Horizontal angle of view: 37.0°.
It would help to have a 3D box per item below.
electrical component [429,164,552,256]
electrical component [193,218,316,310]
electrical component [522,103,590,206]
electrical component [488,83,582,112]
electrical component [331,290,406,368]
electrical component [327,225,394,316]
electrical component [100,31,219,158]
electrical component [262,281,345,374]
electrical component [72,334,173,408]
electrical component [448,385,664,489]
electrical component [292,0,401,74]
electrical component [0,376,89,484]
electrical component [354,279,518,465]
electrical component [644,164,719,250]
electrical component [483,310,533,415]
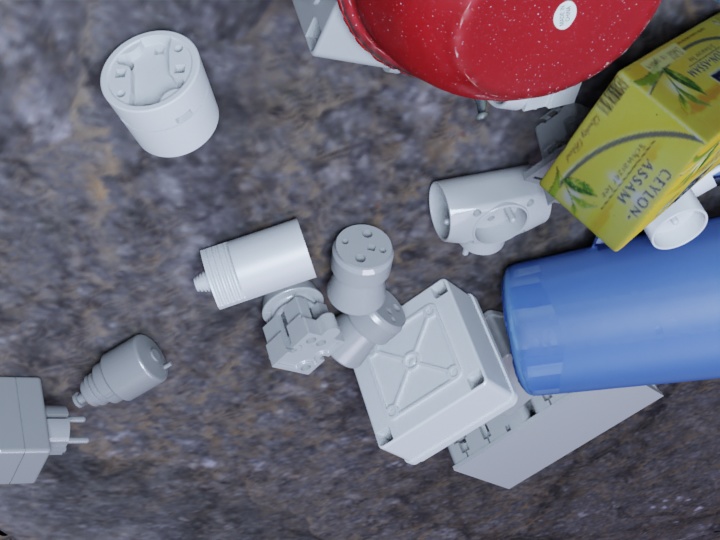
[{"bbox_3d":[0.091,-0.037,0.780,0.077,0.044,0.079,-11,145,-14],"label":"electrical component"},{"bbox_3d":[-0.075,-0.003,0.743,0.081,0.043,0.043,-19,145,-2],"label":"electrical component"},{"bbox_3d":[0.152,-0.077,0.739,0.081,0.063,0.042,9,149,-35],"label":"electrical component"},{"bbox_3d":[0.107,-0.126,0.668,0.055,0.048,0.066,-16,146,-21],"label":"electrical component"},{"bbox_3d":[0.002,0.044,0.844,0.045,0.045,0.055,20,128,-43],"label":"electrical component"},{"bbox_3d":[0.000,0.000,0.784,0.045,0.045,0.055,-10,144,-15],"label":"electrical component"},{"bbox_3d":[-0.108,-0.095,0.592,0.055,0.055,0.047,-20,149,0],"label":"electrical component"},{"bbox_3d":[-0.046,0.041,0.805,0.048,0.055,0.066,18,130,-42],"label":"electrical component"},{"bbox_3d":[-0.180,0.080,0.803,0.078,0.040,0.040,-30,144,13],"label":"electrical component"},{"bbox_3d":[0.181,0.132,1.042,0.186,0.060,0.105,-37,142,21],"label":"electrical component"},{"bbox_3d":[0.008,-0.169,0.504,0.056,0.108,0.108,4,138,-27],"label":"electrical component"},{"bbox_3d":[-0.241,0.119,0.803,0.077,0.065,0.047,5,138,-32],"label":"electrical component"},{"bbox_3d":[0.057,0.082,0.869,0.109,0.108,0.056,-35,140,20],"label":"electrical component"},{"bbox_3d":[0.232,-0.067,0.784,0.079,0.077,0.044,-31,144,14],"label":"electrical component"},{"bbox_3d":[0.125,0.086,0.960,0.100,0.048,0.099,13,133,-39],"label":"electrical component"}]
